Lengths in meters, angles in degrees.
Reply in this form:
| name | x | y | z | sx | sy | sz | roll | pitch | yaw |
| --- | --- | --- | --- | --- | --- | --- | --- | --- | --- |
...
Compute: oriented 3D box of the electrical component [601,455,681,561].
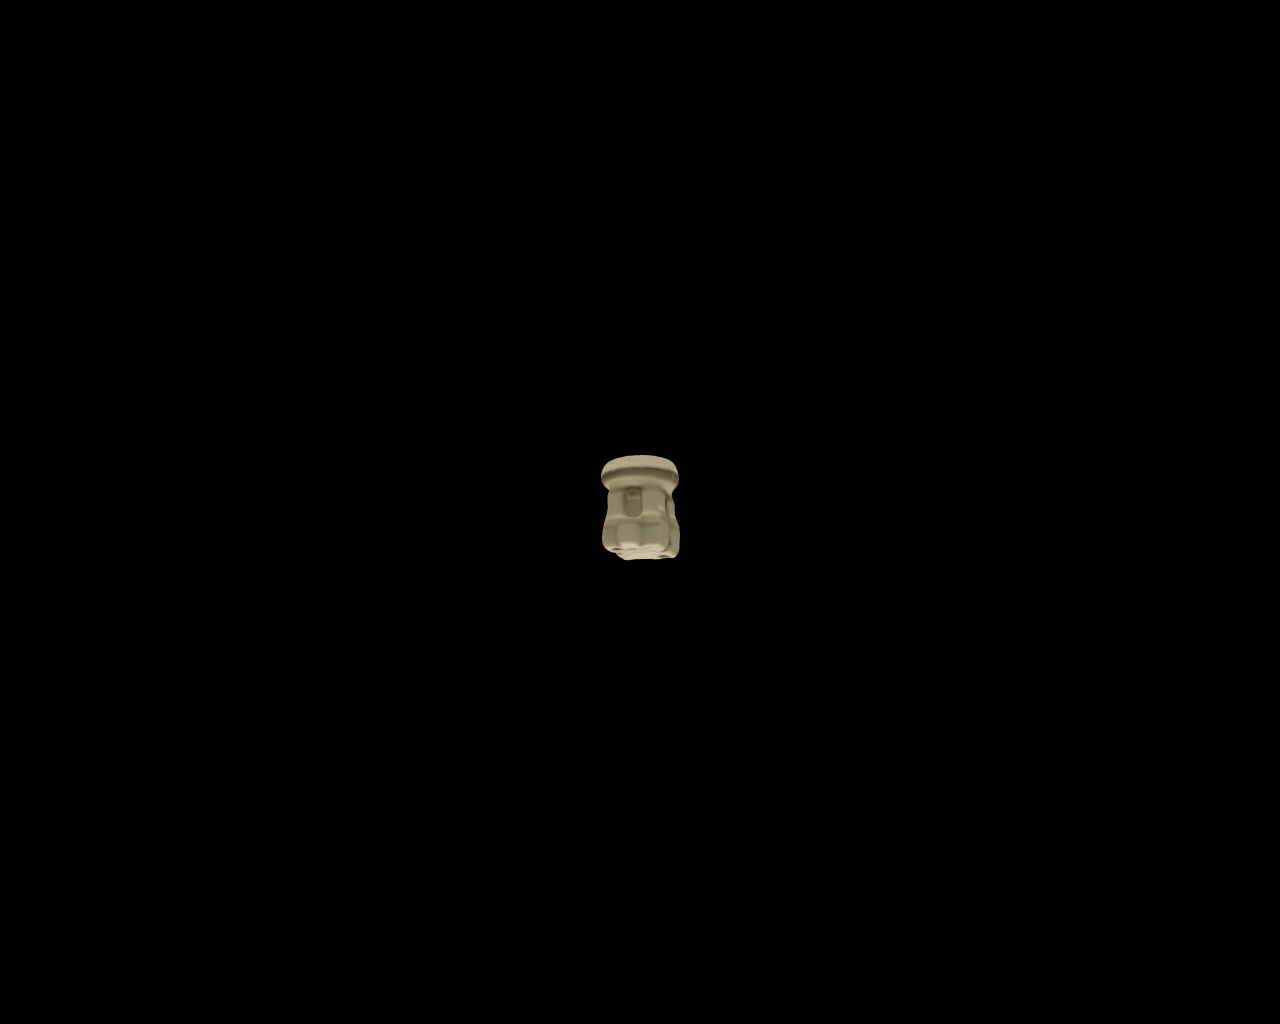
| name | x | y | z | sx | sy | sz | roll | pitch | yaw |
| --- | --- | --- | --- | --- | --- | --- | --- | --- | --- |
| electrical component | 0.001 | -0.003 | 0.650 | 0.048 | 0.055 | 0.066 | -4 | -14 | 15 |
